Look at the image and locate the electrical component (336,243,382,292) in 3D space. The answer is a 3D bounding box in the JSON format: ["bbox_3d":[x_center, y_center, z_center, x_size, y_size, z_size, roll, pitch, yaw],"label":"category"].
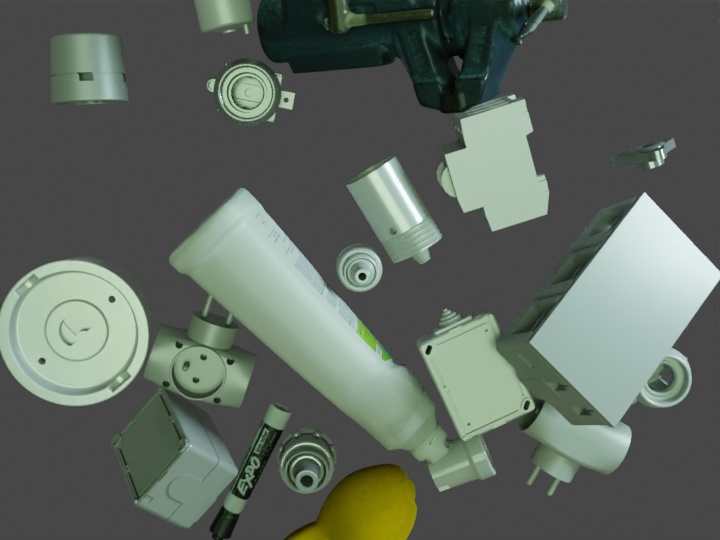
[{"bbox_3d":[0.000,0.000,0.807,0.035,0.061,0.035,-1,99,-3],"label":"electrical component"}]

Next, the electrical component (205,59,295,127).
[{"bbox_3d":[-0.081,-0.129,0.784,0.066,0.055,0.048,11,99,-5],"label":"electrical component"}]

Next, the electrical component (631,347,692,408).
[{"bbox_3d":[0.228,0.079,0.836,0.048,0.055,0.066,26,97,-7],"label":"electrical component"}]

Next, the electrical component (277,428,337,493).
[{"bbox_3d":[-0.041,0.152,0.830,0.048,0.062,0.048,0,99,-3],"label":"electrical component"}]

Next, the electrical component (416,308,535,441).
[{"bbox_3d":[0.085,0.073,0.828,0.062,0.061,0.096,-25,92,0],"label":"electrical component"}]

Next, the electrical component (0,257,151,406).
[{"bbox_3d":[-0.208,0.041,0.803,0.108,0.060,0.108,0,99,-3],"label":"electrical component"}]

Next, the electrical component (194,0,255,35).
[{"bbox_3d":[-0.103,-0.207,0.778,0.040,0.040,0.078,-13,100,-1],"label":"electrical component"}]

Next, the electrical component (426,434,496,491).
[{"bbox_3d":[0.079,0.150,0.848,0.046,0.040,0.040,-23,100,7],"label":"electrical component"}]

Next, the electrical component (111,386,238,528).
[{"bbox_3d":[-0.140,0.139,0.814,0.061,0.096,0.061,-48,127,5],"label":"electrical component"}]

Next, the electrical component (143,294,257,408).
[{"bbox_3d":[-0.116,0.057,0.819,0.077,0.044,0.079,19,98,-6],"label":"electrical component"}]

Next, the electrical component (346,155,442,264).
[{"bbox_3d":[0.029,-0.041,0.811,0.043,0.043,0.081,-31,100,2],"label":"electrical component"}]

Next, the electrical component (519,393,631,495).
[{"bbox_3d":[0.160,0.140,0.848,0.077,0.043,0.079,28,97,-7],"label":"electrical component"}]

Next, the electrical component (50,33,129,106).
[{"bbox_3d":[-0.197,-0.144,0.777,0.055,0.055,0.047,-3,96,-3],"label":"electrical component"}]

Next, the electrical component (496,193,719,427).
[{"bbox_3d":[0.181,0.031,0.793,0.089,0.062,0.150,44,70,-9],"label":"electrical component"}]
